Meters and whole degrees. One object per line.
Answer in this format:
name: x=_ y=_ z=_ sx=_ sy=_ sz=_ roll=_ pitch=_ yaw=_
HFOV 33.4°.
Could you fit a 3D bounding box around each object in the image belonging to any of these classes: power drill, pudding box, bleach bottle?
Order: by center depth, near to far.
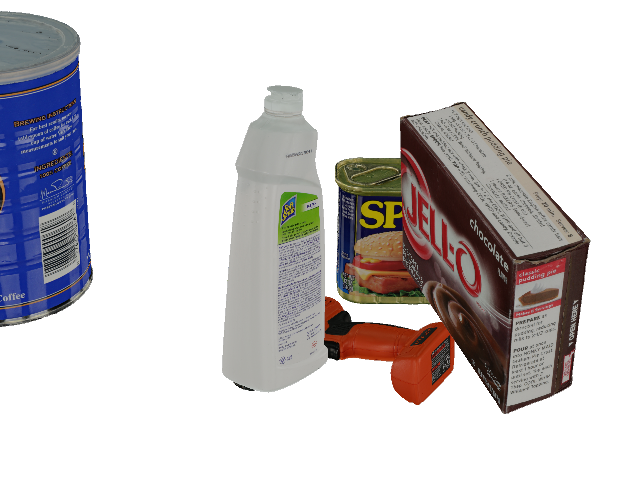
pudding box: x=0.073 y=0.005 z=0.476 sx=0.039 sy=0.090 sz=0.114 roll=-18 pitch=42 yaw=-14
bleach bottle: x=-0.032 y=-0.005 z=0.897 sx=0.068 sy=0.251 sz=0.102 roll=16 pitch=22 yaw=30
power drill: x=0.026 y=0.111 z=1.059 sx=0.188 sy=0.057 sz=0.184 roll=9 pitch=23 yaw=28

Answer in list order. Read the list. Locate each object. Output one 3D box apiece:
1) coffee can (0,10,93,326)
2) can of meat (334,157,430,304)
coffee can: x=-0.176 y=-0.040 z=0.568 sx=0.103 sy=0.140 sz=0.103 roll=2 pitch=28 yaw=-1
can of meat: x=0.059 y=-0.006 z=0.704 sx=0.102 sy=0.084 sz=0.057 roll=1 pitch=24 yaw=0
